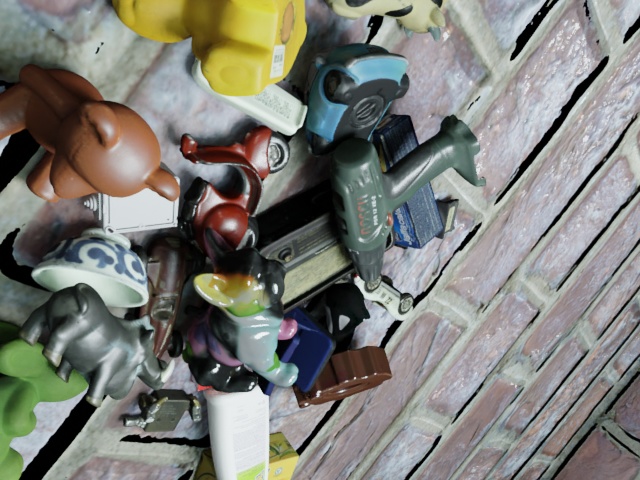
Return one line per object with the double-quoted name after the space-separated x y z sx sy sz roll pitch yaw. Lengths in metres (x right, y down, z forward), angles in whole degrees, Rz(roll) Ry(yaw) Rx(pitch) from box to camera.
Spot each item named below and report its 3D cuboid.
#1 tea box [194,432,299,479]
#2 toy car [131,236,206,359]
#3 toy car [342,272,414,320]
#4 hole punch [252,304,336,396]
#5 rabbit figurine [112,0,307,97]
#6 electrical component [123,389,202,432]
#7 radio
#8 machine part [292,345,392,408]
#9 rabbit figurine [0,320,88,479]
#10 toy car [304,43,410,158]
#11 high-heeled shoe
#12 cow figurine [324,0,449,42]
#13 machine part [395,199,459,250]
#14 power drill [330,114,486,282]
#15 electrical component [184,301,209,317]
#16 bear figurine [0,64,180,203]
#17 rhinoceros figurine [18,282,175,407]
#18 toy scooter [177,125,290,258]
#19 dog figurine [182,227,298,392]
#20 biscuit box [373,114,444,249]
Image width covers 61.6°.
-0.133 0.417 0.961 0.169 0.068 0.098 0 118 -37 "tea box"
-0.209 0.088 0.696 0.089 0.053 0.202 0 117 -41 "toy car"
0.093 0.080 0.910 0.056 0.074 0.201 -53 136 2 "toy car"
-0.057 0.162 0.816 0.092 0.116 0.142 5 117 -47 "hole punch"
-0.105 -0.223 0.513 0.162 0.173 0.121 -67 165 -57 "rabbit figurine"
-0.227 0.253 0.795 0.102 0.045 0.078 26 99 -45 "electrical component"
-0.002 -0.002 0.781 0.229 0.073 0.130 -31 133 -20 "radio"
0.039 0.237 0.926 0.179 0.056 0.179 -16 156 -7 "machine part"
-0.353 0.167 0.615 0.170 0.121 0.158 -32 129 -43 "rabbit figurine"
0.030 -0.182 0.664 0.109 0.103 0.161 -12 150 -31 "toy car"
0.048 0.155 0.873 0.086 0.145 0.248 -31 131 -18 "high-heeled shoe"
0.089 -0.304 0.646 0.195 0.086 0.127 -18 122 -31 "cow figurine"
0.190 -0.025 0.945 0.139 0.039 0.084 -24 139 -27 "machine part"
0.113 -0.060 0.719 0.207 0.086 0.231 -26 135 0 "power drill"
-0.144 0.093 0.770 0.094 0.021 0.063 23 103 -46 "electrical component"
-0.218 -0.076 0.475 0.132 0.196 0.120 -43 138 -5 "bear figurine"
-0.241 0.121 0.606 0.112 0.073 0.190 -55 142 -26 "rhinoceros figurine"
-0.123 -0.062 0.648 0.135 0.075 0.183 15 105 -43 "toy scooter"
-0.116 0.089 0.662 0.192 0.108 0.219 -11 134 16 "dog figurine"
0.121 -0.083 0.800 0.063 0.059 0.202 -37 121 -24 "biscuit box"
